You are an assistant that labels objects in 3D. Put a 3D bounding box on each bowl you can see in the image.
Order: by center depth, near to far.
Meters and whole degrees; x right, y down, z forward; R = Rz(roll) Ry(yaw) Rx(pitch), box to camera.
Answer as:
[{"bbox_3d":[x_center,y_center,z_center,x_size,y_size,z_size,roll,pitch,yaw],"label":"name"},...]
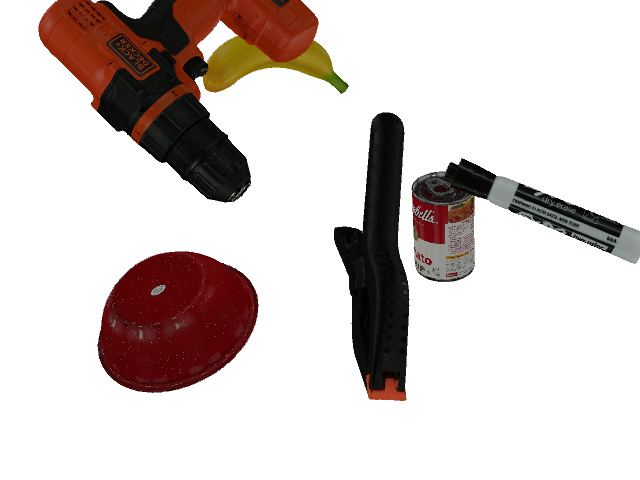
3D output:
[{"bbox_3d":[-0.143,0.062,0.998,0.162,0.162,0.055,0,-43,21],"label":"bowl"}]

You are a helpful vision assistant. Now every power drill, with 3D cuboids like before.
[{"bbox_3d":[-0.082,-0.132,0.779,0.187,0.184,0.057,-44,-1,-42],"label":"power drill"}]

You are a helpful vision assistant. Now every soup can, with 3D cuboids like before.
[{"bbox_3d":[0.134,-0.015,1.158,0.068,0.102,0.068,-4,33,2],"label":"soup can"}]

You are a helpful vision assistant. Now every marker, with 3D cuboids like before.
[{"bbox_3d":[0.130,-0.018,0.622,0.121,0.020,0.020,23,3,8],"label":"marker"}]

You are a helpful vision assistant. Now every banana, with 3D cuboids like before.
[{"bbox_3d":[-0.049,-0.177,1.049,0.197,0.070,0.037,-10,-35,-46],"label":"banana"}]

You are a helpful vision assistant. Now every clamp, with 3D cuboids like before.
[{"bbox_3d":[0.043,0.019,0.808,0.036,0.210,0.165,3,-41,-10],"label":"clamp"}]
